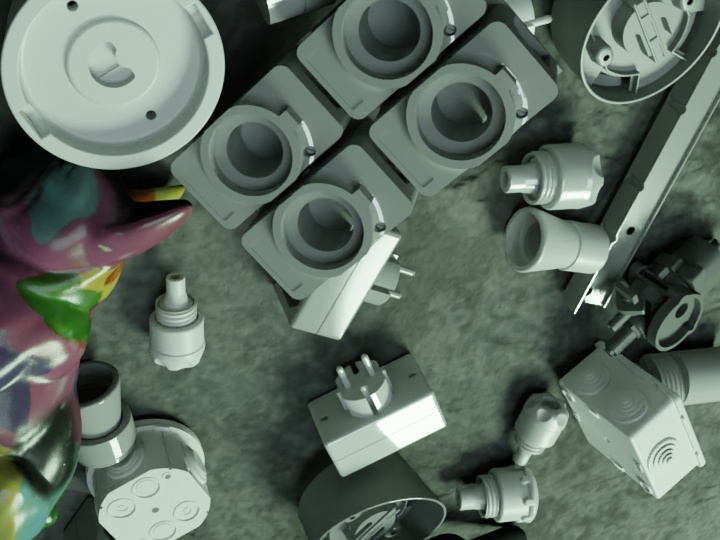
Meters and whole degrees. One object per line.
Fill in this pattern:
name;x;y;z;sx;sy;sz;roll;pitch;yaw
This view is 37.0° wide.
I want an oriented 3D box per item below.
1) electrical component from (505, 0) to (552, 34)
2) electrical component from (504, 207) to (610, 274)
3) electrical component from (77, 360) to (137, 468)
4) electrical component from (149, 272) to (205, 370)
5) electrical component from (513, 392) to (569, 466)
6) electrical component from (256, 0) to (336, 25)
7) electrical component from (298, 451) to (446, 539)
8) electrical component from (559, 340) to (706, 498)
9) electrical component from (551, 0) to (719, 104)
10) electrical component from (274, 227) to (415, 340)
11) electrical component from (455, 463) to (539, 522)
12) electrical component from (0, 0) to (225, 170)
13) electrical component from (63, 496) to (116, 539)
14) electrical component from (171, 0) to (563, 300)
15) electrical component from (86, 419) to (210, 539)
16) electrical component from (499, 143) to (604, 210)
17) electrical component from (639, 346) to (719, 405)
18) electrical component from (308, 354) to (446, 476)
electrical component;0.075;-0.144;0.616;0.076;0.047;0.083;-17;127;-11
electrical component;0.137;-0.017;0.732;0.065;0.044;0.044;6;120;-30
electrical component;-0.169;0.092;0.685;0.045;0.045;0.055;-15;127;-11
electrical component;-0.114;0.030;0.671;0.035;0.035;0.061;-6;122;-17
electrical component;0.136;0.126;0.834;0.035;0.035;0.061;7;122;-25
electrical component;-0.063;-0.186;0.531;0.074;0.052;0.138;-20;127;-7
electrical component;0.006;0.180;0.796;0.099;0.064;0.099;-21;138;-20
electrical component;0.204;0.114;0.812;0.048;0.100;0.099;-39;129;-9
electrical component;0.165;-0.148;0.638;0.099;0.064;0.099;-10;126;-15
electrical component;0.000;0.000;0.686;0.076;0.047;0.083;17;115;-30
electrical component;0.108;0.179;0.854;0.062;0.048;0.048;-3;124;-11
electrical component;-0.128;-0.113;0.550;0.108;0.060;0.108;-10;126;-14
electrical component;-0.179;0.209;0.760;0.066;0.047;0.076;25;111;-33
electrical component;0.001;-0.080;0.574;0.186;0.060;0.105;-38;103;23
electrical component;-0.142;0.145;0.727;0.080;0.051;0.080;-10;126;-15
electrical component;0.122;-0.060;0.695;0.062;0.043;0.043;-4;124;-17
electrical component;0.254;0.085;0.845;0.081;0.043;0.043;-4;124;-19
electrical component;0.006;0.089;0.749;0.083;0.047;0.075;-26;128;-3
